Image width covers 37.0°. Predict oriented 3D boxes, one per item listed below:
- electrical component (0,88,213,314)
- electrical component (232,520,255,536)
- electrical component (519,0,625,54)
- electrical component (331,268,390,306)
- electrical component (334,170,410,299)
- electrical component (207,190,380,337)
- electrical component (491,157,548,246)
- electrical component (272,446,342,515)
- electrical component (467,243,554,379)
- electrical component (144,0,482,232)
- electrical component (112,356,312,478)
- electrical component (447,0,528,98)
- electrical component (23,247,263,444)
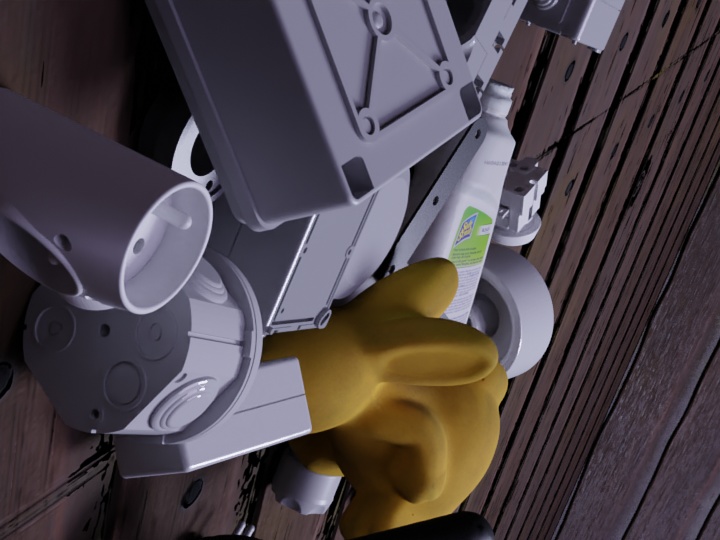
[{"bbox_3d":[-0.088,-0.012,0.346,0.044,0.077,0.079,-55,159,-25],"label":"electrical component"},{"bbox_3d":[-0.087,0.186,0.647,0.076,0.047,0.065,-59,160,-12],"label":"electrical component"},{"bbox_3d":[0.136,-0.186,0.714,0.096,0.062,0.061,-15,129,-65],"label":"electrical component"},{"bbox_3d":[0.000,0.000,0.641,0.044,0.044,0.065,-53,153,-26],"label":"electrical component"},{"bbox_3d":[-0.012,-0.030,0.554,0.080,0.051,0.080,-51,157,-31],"label":"electrical component"},{"bbox_3d":[-0.040,-0.015,0.487,0.096,0.061,0.062,-67,160,9],"label":"electrical component"},{"bbox_3d":[0.126,-0.054,0.885,0.066,0.048,0.055,-45,146,-41],"label":"electrical component"},{"bbox_3d":[-0.031,0.129,0.721,0.043,0.043,0.062,-2,115,-68],"label":"electrical component"},{"bbox_3d":[0.083,0.037,0.806,0.060,0.108,0.108,-18,132,-55],"label":"electrical component"},{"bbox_3d":[-0.014,-0.085,0.398,0.109,0.056,0.108,-39,113,-49],"label":"electrical component"},{"bbox_3d":[-0.072,0.049,0.501,0.083,0.047,0.075,-8,86,-51],"label":"electrical component"},{"bbox_3d":[0.050,-0.135,0.579,0.089,0.050,0.056,-64,161,2],"label":"electrical component"},{"bbox_3d":[-0.082,0.025,0.408,0.080,0.080,0.051,-64,155,2],"label":"electrical component"}]
